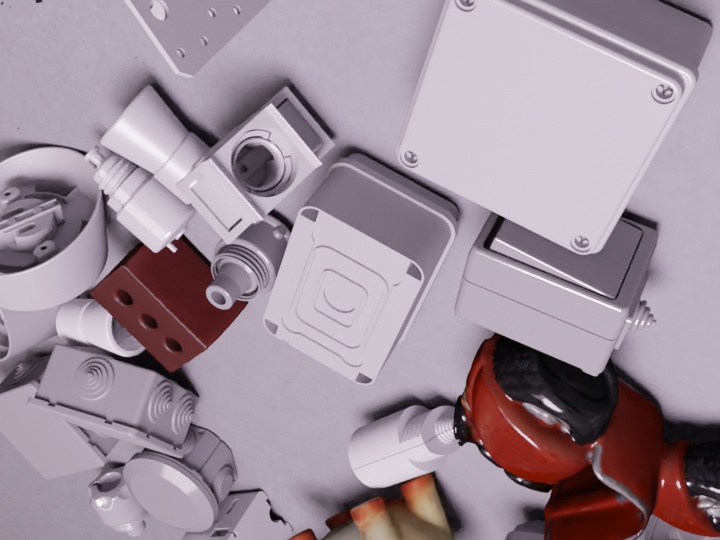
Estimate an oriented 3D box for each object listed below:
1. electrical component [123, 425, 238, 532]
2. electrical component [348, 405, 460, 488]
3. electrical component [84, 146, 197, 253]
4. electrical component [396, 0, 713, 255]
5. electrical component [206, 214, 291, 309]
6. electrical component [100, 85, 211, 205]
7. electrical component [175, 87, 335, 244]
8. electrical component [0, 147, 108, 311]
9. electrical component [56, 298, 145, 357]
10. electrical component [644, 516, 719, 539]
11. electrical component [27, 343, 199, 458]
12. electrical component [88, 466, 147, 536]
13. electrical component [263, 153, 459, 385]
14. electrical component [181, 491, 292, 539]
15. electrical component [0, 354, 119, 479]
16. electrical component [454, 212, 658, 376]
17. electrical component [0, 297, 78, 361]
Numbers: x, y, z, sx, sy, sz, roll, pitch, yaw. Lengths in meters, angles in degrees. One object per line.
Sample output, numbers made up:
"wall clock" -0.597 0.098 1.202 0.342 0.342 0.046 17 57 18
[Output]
"electrical component" -0.138 0.160 0.833 0.080 0.051 0.080 17 134 18
"electrical component" 0.034 0.110 0.691 0.043 0.043 0.081 48 135 -13
"electrical component" -0.136 -0.046 0.661 0.078 0.040 0.040 42 136 -7
"electrical component" 0.084 -0.078 0.487 0.109 0.056 0.108 27 136 8
"electrical component" -0.069 -0.002 0.642 0.048 0.062 0.048 17 134 18
"electrical component" -0.112 -0.070 0.626 0.065 0.044 0.044 40 137 -12
"electrical component" -0.059 -0.056 0.583 0.042 0.081 0.064 50 163 -13
"electrical component" -0.209 -0.025 0.685 0.099 0.099 0.064 19 141 16
"electrical component" -0.184 0.038 0.763 0.065 0.044 0.044 0 127 37
"electrical component" 0.204 0.185 0.647 0.080 0.051 0.080 17 134 18
"electrical component" -0.174 0.094 0.773 0.100 0.048 0.099 13 165 19
"electrical component" -0.201 0.200 0.913 0.043 0.043 0.062 4 131 28
"electrical component" 0.000 0.000 0.606 0.078 0.057 0.113 29 136 6
"electrical component" -0.105 0.222 0.839 0.056 0.089 0.050 -15 118 39
"electrical component" -0.242 0.115 0.859 0.100 0.048 0.099 -20 115 41
"electrical component" 0.105 0.002 0.537 0.096 0.061 0.061 23 141 12
"electrical component" -0.265 0.017 0.794 0.099 0.064 0.099 25 133 30
